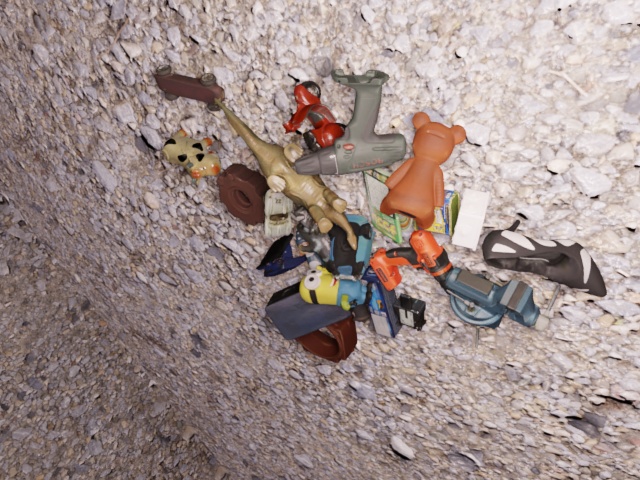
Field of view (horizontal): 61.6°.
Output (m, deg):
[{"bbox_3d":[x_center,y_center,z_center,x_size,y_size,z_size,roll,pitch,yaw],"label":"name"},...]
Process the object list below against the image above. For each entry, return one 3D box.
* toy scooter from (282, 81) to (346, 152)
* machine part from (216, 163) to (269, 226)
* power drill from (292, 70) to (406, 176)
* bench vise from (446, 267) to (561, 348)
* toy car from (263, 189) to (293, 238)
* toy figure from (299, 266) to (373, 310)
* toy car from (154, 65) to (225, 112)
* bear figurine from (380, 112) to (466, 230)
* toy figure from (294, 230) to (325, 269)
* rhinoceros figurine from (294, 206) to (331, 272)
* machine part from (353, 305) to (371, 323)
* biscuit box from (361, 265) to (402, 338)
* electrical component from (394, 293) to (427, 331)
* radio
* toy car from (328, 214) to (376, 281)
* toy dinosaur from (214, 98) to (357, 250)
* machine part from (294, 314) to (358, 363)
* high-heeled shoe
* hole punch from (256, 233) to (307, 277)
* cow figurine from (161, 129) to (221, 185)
[{"bbox_3d":[-0.013,-0.234,1.132,0.075,0.135,0.183,-16,115,46],"label":"toy scooter"},{"bbox_3d":[-0.203,-0.120,1.467,0.180,0.056,0.179,23,139,22],"label":"machine part"},{"bbox_3d":[0.057,-0.225,1.056,0.232,0.086,0.207,-2,114,-2],"label":"power drill"},{"bbox_3d":[0.379,0.145,1.165,0.224,0.129,0.240,16,156,18],"label":"bench vise"},{"bbox_3d":[-0.110,-0.065,1.398,0.201,0.073,0.056,98,160,-55],"label":"toy car"},{"bbox_3d":[0.038,0.127,1.329,0.180,0.082,0.089,11,108,3],"label":"toy figure"},{"bbox_3d":[-0.322,-0.380,1.332,0.202,0.053,0.089,18,146,23],"label":"toy car"},{"bbox_3d":[0.199,-0.135,1.046,0.120,0.195,0.132,19,173,8],"label":"bear figurine"},{"bbox_3d":[-0.018,0.038,1.455,0.154,0.064,0.058,55,-175,-15],"label":"toy figure"},{"bbox_3d":[-0.003,-0.004,1.374,0.190,0.073,0.112,54,149,-2],"label":"rhinoceros figurine"},{"bbox_3d":[0.094,0.166,1.490,0.084,0.039,0.138,-13,115,37],"label":"machine part"},{"bbox_3d":[0.163,0.159,1.401,0.059,0.063,0.202,9,130,37],"label":"biscuit box"},{"bbox_3d":[0.228,0.171,1.367,0.075,0.048,0.119,11,131,33],"label":"electrical component"},{"bbox_3d":[-0.030,0.177,1.465,0.230,0.073,0.131,-27,110,28],"label":"radio"},{"bbox_3d":[0.085,0.022,1.305,0.109,0.161,0.103,-2,169,28],"label":"toy car"},{"bbox_3d":[-0.073,-0.152,1.215,0.471,0.105,0.199,48,180,-10],"label":"toy dinosaur"},{"bbox_3d":[0.005,0.264,1.619,0.201,0.087,0.201,16,136,30],"label":"machine part"},{"bbox_3d":[0.424,0.056,1.011,0.249,0.145,0.086,38,143,9],"label":"high-heeled shoe"},{"bbox_3d":[-0.102,0.058,1.504,0.092,0.116,0.142,47,143,-17],"label":"hole punch"},{"bbox_3d":[-0.344,-0.221,1.440,0.195,0.127,0.085,24,141,27],"label":"cow figurine"}]
